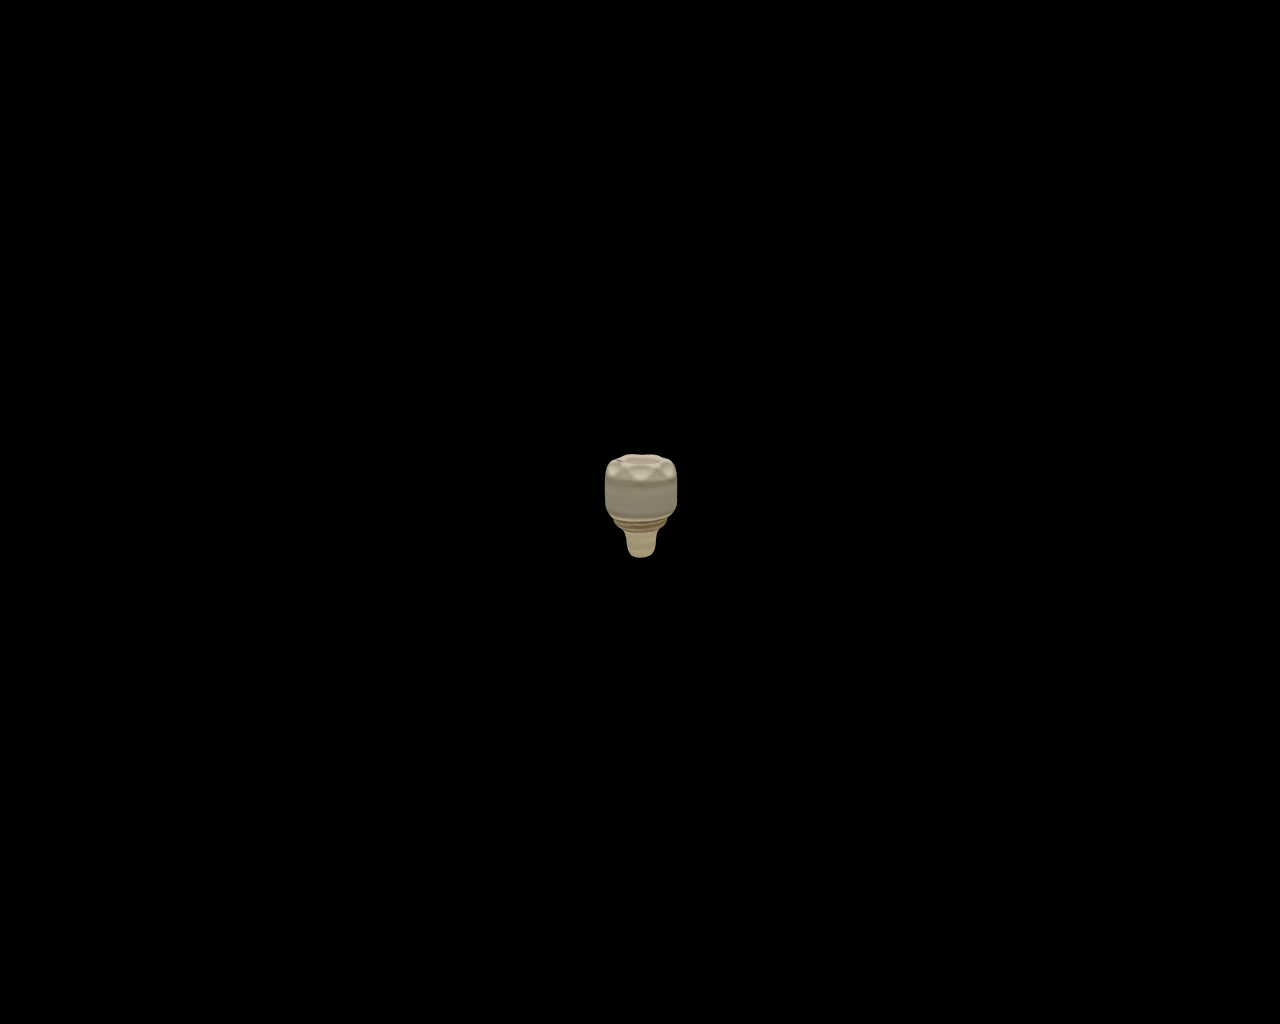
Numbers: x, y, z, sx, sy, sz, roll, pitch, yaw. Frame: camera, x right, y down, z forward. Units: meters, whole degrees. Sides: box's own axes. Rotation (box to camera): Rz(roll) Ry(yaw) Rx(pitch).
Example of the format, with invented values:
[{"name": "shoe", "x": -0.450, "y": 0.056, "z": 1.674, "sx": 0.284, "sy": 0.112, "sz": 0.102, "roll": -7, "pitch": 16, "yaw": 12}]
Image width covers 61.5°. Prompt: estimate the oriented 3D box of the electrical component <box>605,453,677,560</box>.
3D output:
[{"name": "electrical component", "x": 0.001, "y": -0.003, "z": 0.650, "sx": 0.043, "sy": 0.062, "sz": 0.043, "roll": 0, "pitch": 15, "yaw": 0}]
